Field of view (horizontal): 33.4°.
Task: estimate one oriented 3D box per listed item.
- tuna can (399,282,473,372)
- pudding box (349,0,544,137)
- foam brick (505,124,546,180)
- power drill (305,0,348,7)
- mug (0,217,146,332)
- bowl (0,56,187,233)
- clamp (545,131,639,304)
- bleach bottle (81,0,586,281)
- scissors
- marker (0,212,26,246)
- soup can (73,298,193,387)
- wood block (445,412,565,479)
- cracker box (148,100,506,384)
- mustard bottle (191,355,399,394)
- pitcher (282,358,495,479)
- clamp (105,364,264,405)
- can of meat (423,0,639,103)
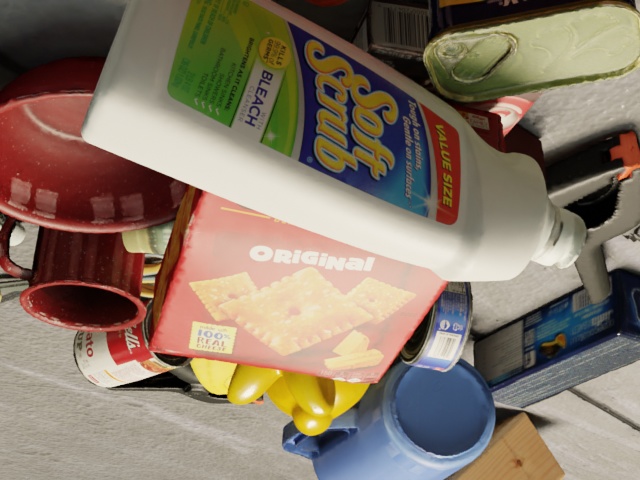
[{"bbox_3d":[0.093,0.064,0.882,0.033,0.086,0.086,11,151,-15],"label":"tuna can"},{"bbox_3d":[0.068,-0.094,0.625,0.113,0.039,0.090,9,153,-13],"label":"pudding box"},{"bbox_3d":[0.113,-0.034,0.699,0.051,0.078,0.053,25,143,-36],"label":"foam brick"},{"bbox_3d":[0.031,-0.180,0.445,0.188,0.057,0.184,-8,155,25],"label":"power drill"},{"bbox_3d":[-0.184,0.012,0.802,0.117,0.081,0.093,16,150,-26],"label":"mug"},{"bbox_3d":[-0.142,-0.066,0.668,0.162,0.055,0.162,-3,151,-2],"label":"bowl"},{"bbox_3d":[0.186,-0.008,0.787,0.164,0.036,0.210,10,149,-19],"label":"clamp"},{"bbox_3d":[0.018,-0.049,0.523,0.250,0.102,0.068,21,157,-15],"label":"bleach bottle"},{"bbox_3d":[-0.200,0.026,0.904,0.201,0.016,0.096,2,151,-1],"label":"scissors"},{"bbox_3d":[-0.258,-0.030,0.794,0.020,0.020,0.121,-6,152,15],"label":"marker"},{"bbox_3d":[-0.168,0.093,0.976,0.102,0.068,0.068,-20,146,37],"label":"soup can"},{"bbox_3d":[0.168,0.290,1.187,0.205,0.091,0.090,-31,176,-40],"label":"wood block"},{"bbox_3d":[-0.004,0.001,0.653,0.164,0.072,0.214,11,140,-14],"label":"cracker box"},{"bbox_3d":[-0.019,0.107,1.004,0.192,0.058,0.096,-6,150,14],"label":"mustard bottle"},{"bbox_3d":[0.070,0.188,1.047,0.149,0.145,0.243,-37,171,-23],"label":"pitcher"},{"bbox_3d":[-0.127,0.137,1.092,0.171,0.039,0.120,10,158,-25],"label":"clamp"},{"bbox_3d":[0.102,-0.122,0.520,0.102,0.084,0.057,-8,151,18],"label":"can of meat"}]
